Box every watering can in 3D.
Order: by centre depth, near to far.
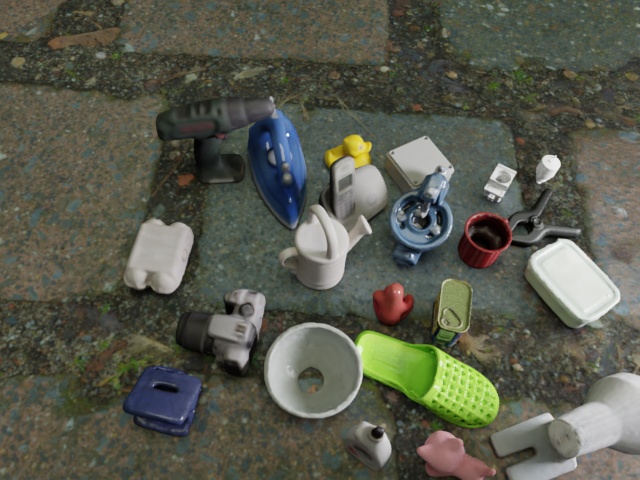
[{"bbox_3d":[0.009,0.002,1.055,0.100,0.194,0.173,42,65,19],"label":"watering can"}]

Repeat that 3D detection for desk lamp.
[{"bbox_3d":[0.404,0.304,0.896,0.203,0.213,0.117,-16,62,-13],"label":"desk lamp"}]

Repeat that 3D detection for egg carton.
[{"bbox_3d":[-0.303,0.031,1.087,0.107,0.069,0.150,7,59,0],"label":"egg carton"}]

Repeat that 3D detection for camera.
[{"bbox_3d":[-0.176,0.150,1.009,0.136,0.101,0.143,11,60,3],"label":"camera"}]

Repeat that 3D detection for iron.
[{"bbox_3d":[-0.080,-0.163,1.176,0.119,0.141,0.258,-10,61,-10],"label":"iron"}]

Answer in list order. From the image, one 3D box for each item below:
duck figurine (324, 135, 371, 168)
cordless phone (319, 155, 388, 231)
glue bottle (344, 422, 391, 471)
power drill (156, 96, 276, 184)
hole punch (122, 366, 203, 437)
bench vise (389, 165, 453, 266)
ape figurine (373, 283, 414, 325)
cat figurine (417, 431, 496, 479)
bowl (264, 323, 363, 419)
[{"bbox_3d":[0.063,-0.191,1.235,0.104,0.086,0.077,-1,60,-5],"label":"duck figurine"},{"bbox_3d":[0.071,-0.110,1.130,0.148,0.185,0.094,-35,67,-21],"label":"cordless phone"},{"bbox_3d":[0.079,0.313,0.890,0.078,0.173,0.037,32,63,14],"label":"glue bottle"},{"bbox_3d":[-0.203,-0.205,1.152,0.229,0.208,0.075,-4,60,-6],"label":"power drill"},{"bbox_3d":[-0.258,0.259,0.945,0.108,0.091,0.101,12,60,3],"label":"hole punch"},{"bbox_3d":[0.198,-0.079,1.101,0.121,0.220,0.207,7,59,0],"label":"bench vise"},{"bbox_3d":[0.135,0.111,1.060,0.077,0.092,0.076,25,61,11],"label":"ape figurine"},{"bbox_3d":[0.216,0.349,0.911,0.127,0.118,0.067,23,61,10],"label":"cat figurine"},{"bbox_3d":[-0.012,0.232,0.988,0.167,0.075,0.167,2,60,-3],"label":"bowl"}]
